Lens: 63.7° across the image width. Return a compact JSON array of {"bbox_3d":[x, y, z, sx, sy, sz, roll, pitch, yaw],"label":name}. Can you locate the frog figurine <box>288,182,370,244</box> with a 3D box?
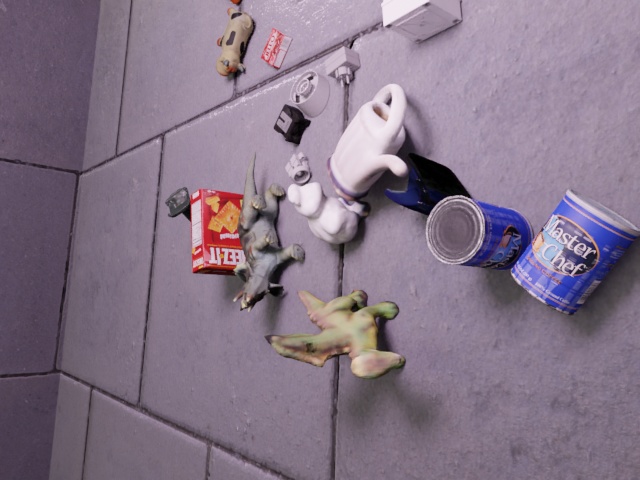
[{"bbox_3d":[0.003,-0.054,1.069,0.139,0.159,0.121,40,115,45],"label":"frog figurine"}]

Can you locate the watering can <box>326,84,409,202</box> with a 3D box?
[{"bbox_3d":[0.094,-0.162,0.968,0.220,0.103,0.356,-56,17,36],"label":"watering can"}]

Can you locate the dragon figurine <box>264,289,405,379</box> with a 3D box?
[{"bbox_3d":[0.008,0.166,0.967,0.412,0.243,0.122,13,99,47],"label":"dragon figurine"}]
